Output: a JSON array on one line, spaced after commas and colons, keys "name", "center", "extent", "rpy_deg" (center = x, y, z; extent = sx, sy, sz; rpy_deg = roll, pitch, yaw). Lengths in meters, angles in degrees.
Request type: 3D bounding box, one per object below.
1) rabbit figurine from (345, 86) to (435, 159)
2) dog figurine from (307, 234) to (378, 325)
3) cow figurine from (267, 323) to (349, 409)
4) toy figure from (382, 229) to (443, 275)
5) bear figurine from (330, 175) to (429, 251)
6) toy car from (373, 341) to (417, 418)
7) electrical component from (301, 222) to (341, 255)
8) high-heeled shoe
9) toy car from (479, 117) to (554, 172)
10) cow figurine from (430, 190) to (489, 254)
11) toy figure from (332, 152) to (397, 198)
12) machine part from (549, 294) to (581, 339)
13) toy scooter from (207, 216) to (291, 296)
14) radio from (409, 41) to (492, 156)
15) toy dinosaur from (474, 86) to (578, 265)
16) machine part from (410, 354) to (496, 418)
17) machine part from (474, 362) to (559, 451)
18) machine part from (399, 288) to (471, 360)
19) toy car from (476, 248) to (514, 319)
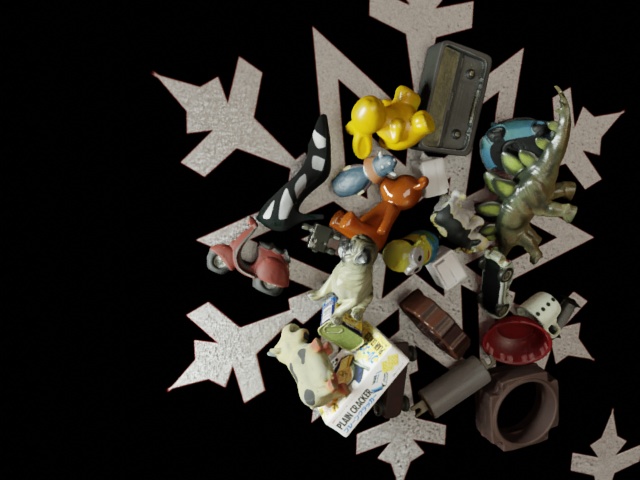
[{"name": "rabbit figurine", "center": [0.122, -0.246, 1.098], "extent": [0.173, 0.162, 0.122], "rpy_deg": [2, 64, -50]}, {"name": "dog figurine", "center": [0.085, 0.067, 1.130], "extent": [0.121, 0.172, 0.190], "rpy_deg": [39, 117, 14]}, {"name": "cow figurine", "center": [-0.032, 0.266, 1.152], "extent": [0.127, 0.195, 0.085], "rpy_deg": [-35, 146, 15]}, {"name": "toy figure", "center": [0.204, 0.023, 1.175], "extent": [0.180, 0.089, 0.082], "rpy_deg": [-28, 113, -54]}, {"name": "bear figurine", "center": [0.132, -0.076, 1.149], "extent": [0.132, 0.120, 0.196], "rpy_deg": [33, 90, -15]}, {"name": "toy car", "center": [0.176, 0.330, 1.278], "extent": [0.089, 0.053, 0.202], "rpy_deg": [-2, 106, -20]}, {"name": "electrical component", "center": [-0.002, -0.004, 1.177], "extent": [0.094, 0.021, 0.063], "rpy_deg": [19, 96, -18]}, {"name": "high-heeled shoe", "center": [-0.054, -0.140, 1.120], "extent": [0.145, 0.086, 0.248], "rpy_deg": [4, 86, 6]}, {"name": "toy car", "center": [0.438, -0.229, 1.202], "extent": [0.162, 0.103, 0.109], "rpy_deg": [-14, 130, 21]}, {"name": "cow figurine", "center": [0.313, -0.020, 1.194], "extent": [0.167, 0.068, 0.098], "rpy_deg": [50, 59, -19]}, {"name": "toy figure", "center": [0.096, -0.139, 1.121], "extent": [0.154, 0.058, 0.064], "rpy_deg": [-25, 130, 31]}, {"name": "machine part", "center": [0.603, 0.203, 1.378], "extent": [0.084, 0.039, 0.139], "rpy_deg": [40, 91, -14]}, {"name": "toy scooter", "center": [-0.133, 0.029, 1.123], "extent": [0.184, 0.075, 0.135], "rpy_deg": [25, 90, -15]}, {"name": "radio", "center": [0.281, -0.298, 1.166], "extent": [0.131, 0.073, 0.229], "rpy_deg": [10, 99, -17]}, {"name": "toy dinosaur", "center": [0.459, -0.099, 1.183], "extent": [0.199, 0.105, 0.470], "rpy_deg": [19, 124, -1]}, {"name": "machine part", "center": [0.328, 0.358, 1.313], "extent": [0.243, 0.079, 0.079], "rpy_deg": [-31, 108, -8]}, {"name": "machine part", "center": [0.503, 0.421, 1.370], "extent": [0.201, 0.087, 0.200], "rpy_deg": [-10, 103, -15]}, {"name": "machine part", "center": [0.261, 0.189, 1.214], "extent": [0.056, 0.179, 0.179], "rpy_deg": [-43, 109, -6]}, {"name": "toy car", "center": [0.410, 0.103, 1.254], "extent": [0.056, 0.074, 0.201], "rpy_deg": [-28, 132, -21]}]
